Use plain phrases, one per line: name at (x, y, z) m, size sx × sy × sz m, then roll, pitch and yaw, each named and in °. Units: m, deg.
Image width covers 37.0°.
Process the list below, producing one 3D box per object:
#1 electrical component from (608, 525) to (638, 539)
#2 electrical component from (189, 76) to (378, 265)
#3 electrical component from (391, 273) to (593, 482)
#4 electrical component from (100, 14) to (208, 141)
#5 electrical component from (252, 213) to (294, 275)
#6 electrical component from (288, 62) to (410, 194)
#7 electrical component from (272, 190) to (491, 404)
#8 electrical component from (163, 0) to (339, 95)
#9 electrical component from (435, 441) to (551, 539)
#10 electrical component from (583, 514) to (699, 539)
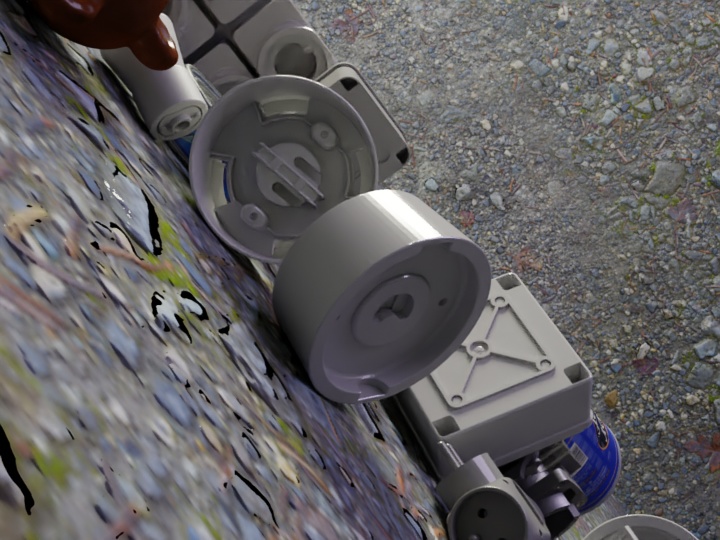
electrical component at (0.175, 0.240, 0.697) m, size 0.063 × 0.078 × 0.121 m, roll 9°, pitch 39°, yaw -50°
electrical component at (-0.039, -0.052, 0.588) m, size 0.099 × 0.099 × 0.064 m, roll 53°, pitch 0°, yaw 2°
electrical component at (0.078, 0.069, 0.698) m, size 0.056 × 0.109 × 0.108 m, roll 81°, pitch -16°, yaw -45°
electrical component at (-0.112, -0.105, 0.600) m, size 0.065 × 0.044 × 0.044 m, roll 60°, pitch 8°, yaw 19°
electrical component at (-0.022, -0.007, 0.665) m, size 0.095 × 0.054 × 0.059 m, roll 55°, pitch 6°, yaw 19°
electrical component at (-0.030, -0.082, 0.751) m, size 0.078 × 0.113 × 0.057 m, roll 51°, pitch 9°, yaw -19°
electrical component at (0.006, 0.009, 0.553) m, size 0.060 × 0.108 × 0.108 m, roll 50°, pitch 3°, yaw 37°
electrical component at (-0.099, -0.175, 0.788) m, size 0.186 × 0.105 × 0.060 m, roll 51°, pitch 6°, yaw -16°
electrical component at (0.069, 0.131, 0.612) m, size 0.079 × 0.043 × 0.077 m, roll 56°, pitch 6°, yaw 20°
electrical component at (0.203, 0.233, 0.779) m, size 0.108 × 0.108 × 0.060 m, roll 55°, pitch 0°, yaw 18°
